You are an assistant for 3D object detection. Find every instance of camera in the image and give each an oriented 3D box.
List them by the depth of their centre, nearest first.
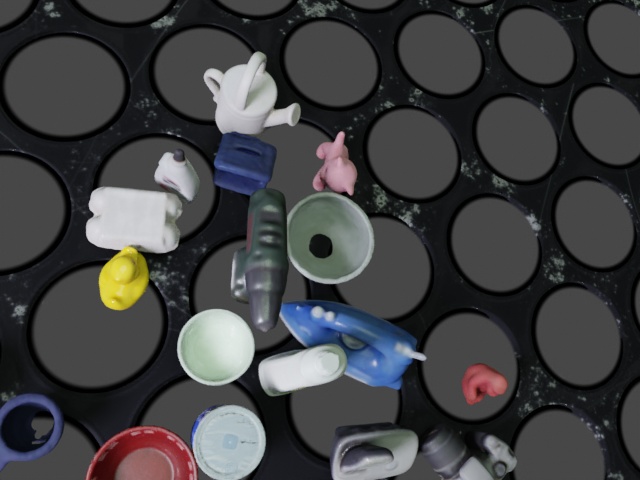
[{"bbox_3d":[0.248,0.375,0.983,0.143,0.100,0.137,-38,87,-21],"label":"camera"}]

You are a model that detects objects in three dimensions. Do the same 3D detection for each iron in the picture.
[{"bbox_3d":[0.052,0.158,0.968,0.258,0.141,0.119,25,70,-7],"label":"iron"}]

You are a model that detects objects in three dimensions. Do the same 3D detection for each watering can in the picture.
[{"bbox_3d":[-0.118,-0.255,1.005,0.173,0.193,0.101,7,73,-13],"label":"watering can"}]

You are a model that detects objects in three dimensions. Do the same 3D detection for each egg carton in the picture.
[{"bbox_3d":[-0.309,-0.033,0.960,0.150,0.069,0.107,4,74,-14],"label":"egg carton"}]

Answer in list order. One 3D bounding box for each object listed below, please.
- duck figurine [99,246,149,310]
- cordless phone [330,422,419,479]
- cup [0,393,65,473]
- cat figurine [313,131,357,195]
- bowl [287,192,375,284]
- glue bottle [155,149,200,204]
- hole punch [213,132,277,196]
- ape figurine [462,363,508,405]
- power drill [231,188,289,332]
[{"bbox_3d":[-0.318,0.058,0.924,0.077,0.086,0.104,17,71,-10],"label":"duck figurine"},{"bbox_3d":[0.100,0.342,0.907,0.148,0.185,0.094,-5,76,-16],"label":"cordless phone"},{"bbox_3d":[-0.422,0.281,0.830,0.092,0.095,0.118,35,69,-3],"label":"cup"},{"bbox_3d":[0.033,-0.137,1.055,0.067,0.117,0.128,8,73,-13],"label":"cat figurine"},{"bbox_3d":[0.009,0.004,1.034,0.168,0.074,0.167,4,74,-14],"label":"bowl"},{"bbox_3d":[-0.235,-0.114,0.946,0.078,0.173,0.037,29,70,-6],"label":"glue bottle"},{"bbox_3d":[-0.135,-0.144,1.026,0.109,0.091,0.101,15,72,-11],"label":"hole punch"},{"bbox_3d":[0.304,0.260,1.034,0.078,0.092,0.076,8,73,-13],"label":"ape figurine"},{"bbox_3d":[-0.095,0.043,0.923,0.076,0.208,0.229,4,74,-14],"label":"power drill"}]
